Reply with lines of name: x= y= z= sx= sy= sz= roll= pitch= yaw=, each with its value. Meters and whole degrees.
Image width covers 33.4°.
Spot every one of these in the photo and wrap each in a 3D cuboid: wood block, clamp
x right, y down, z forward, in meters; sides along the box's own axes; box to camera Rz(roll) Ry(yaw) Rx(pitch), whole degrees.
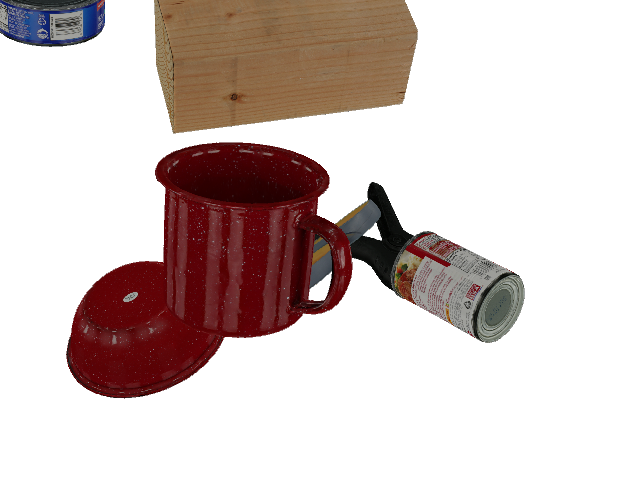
wood block: x=-0.032 y=-0.164 z=0.916 sx=0.206 sy=0.090 sz=0.091 roll=-9 pitch=-35 yaw=-13
clamp: x=0.074 y=0.013 z=1.243 sx=0.164 sy=0.036 sz=0.210 roll=-21 pitch=51 yaw=-38

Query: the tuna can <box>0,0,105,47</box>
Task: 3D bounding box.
tuna can: x=-0.208 y=-0.181 z=0.819 sx=0.086 sy=0.034 sz=0.086 roll=5 pitch=35 yaw=-4

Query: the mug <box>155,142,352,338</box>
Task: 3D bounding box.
mug: x=-0.034 y=0.003 z=0.579 sx=0.117 sy=0.081 sz=0.093 roll=18 pitch=28 yaw=26

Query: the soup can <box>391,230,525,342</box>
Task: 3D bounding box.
soup can: x=0.123 y=0.041 z=0.957 sx=0.068 sy=0.068 sz=0.102 roll=0 pitch=21 yaw=-45

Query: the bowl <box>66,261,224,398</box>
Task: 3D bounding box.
bowl: x=-0.171 y=0.070 z=1.006 sx=0.162 sy=0.055 sz=0.162 roll=-9 pitch=41 yaw=8

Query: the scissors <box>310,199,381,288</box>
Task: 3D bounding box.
scissors: x=-0.033 y=0.038 z=0.803 sx=0.202 sy=0.016 sz=0.096 roll=-39 pitch=8 yaw=27
